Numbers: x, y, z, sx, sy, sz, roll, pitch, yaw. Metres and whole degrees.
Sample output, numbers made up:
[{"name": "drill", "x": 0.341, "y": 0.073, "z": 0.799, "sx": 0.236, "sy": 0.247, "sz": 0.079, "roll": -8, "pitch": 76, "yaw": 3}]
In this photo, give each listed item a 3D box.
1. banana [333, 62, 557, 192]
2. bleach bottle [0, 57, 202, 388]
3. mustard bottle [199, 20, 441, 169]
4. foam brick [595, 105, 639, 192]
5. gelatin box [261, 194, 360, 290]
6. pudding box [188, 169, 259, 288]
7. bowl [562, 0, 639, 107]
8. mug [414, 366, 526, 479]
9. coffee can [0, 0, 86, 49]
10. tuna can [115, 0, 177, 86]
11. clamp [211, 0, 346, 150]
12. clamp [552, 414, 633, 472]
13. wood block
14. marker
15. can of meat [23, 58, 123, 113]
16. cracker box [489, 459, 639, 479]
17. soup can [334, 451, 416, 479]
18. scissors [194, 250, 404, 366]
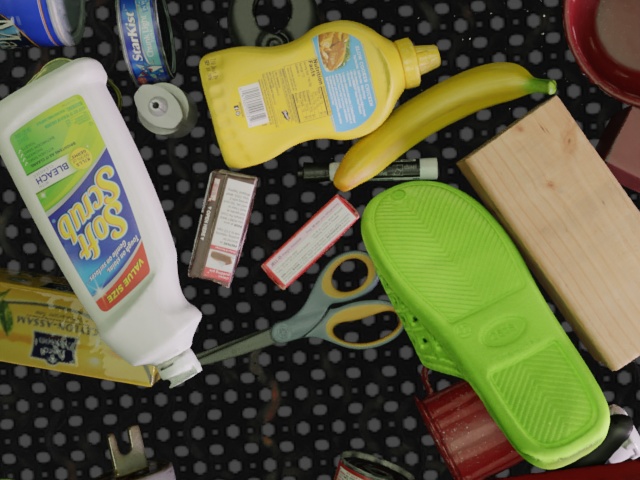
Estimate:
[{"name": "banana", "x": 0.095, "y": -0.103, "z": 0.893, "sx": 0.198, "sy": 0.069, "sz": 0.037, "roll": -27, "pitch": 112, "yaw": 5}, {"name": "bleach bottle", "x": -0.156, "y": -0.007, "z": 0.821, "sx": 0.102, "sy": 0.068, "sz": 0.251, "roll": -29, "pitch": 89, "yaw": 2}, {"name": "mustard bottle", "x": 0.004, "y": -0.127, "z": 0.870, "sx": 0.191, "sy": 0.058, "sz": 0.096, "roll": -15, "pitch": 100, "yaw": 0}, {"name": "foam brick", "x": 0.261, "y": -0.074, "z": 0.880, "sx": 0.051, "sy": 0.078, "sz": 0.053, "roll": 27, "pitch": 93, "yaw": 3}, {"name": "gelatin box", "x": -0.006, "y": 0.001, "z": 0.898, "sx": 0.089, "sy": 0.073, "sz": 0.030, "roll": -44, "pitch": 89, "yaw": 3}, {"name": "pudding box", "x": -0.078, "y": -0.012, "z": 0.882, "sx": 0.039, "sy": 0.113, "sz": 0.090, "roll": 14, "pitch": 93, "yaw": -1}, {"name": "bowl", "x": 0.278, "y": -0.186, "z": 0.886, "sx": 0.162, "sy": 0.055, "sz": 0.162, "roll": 0, "pitch": 92, "yaw": 3}, {"name": "mug", "x": 0.130, "y": 0.144, "z": 0.893, "sx": 0.081, "sy": 0.093, "sz": 0.117, "roll": -27, "pitch": 71, "yaw": -1}, {"name": "coffee can", "x": -0.277, "y": -0.210, "z": 0.891, "sx": 0.140, "sy": 0.103, "sz": 0.103, "roll": -3, "pitch": 92, "yaw": 3}, {"name": "tuna can", "x": -0.145, "y": -0.174, "z": 0.894, "sx": 0.034, "sy": 0.086, "sz": 0.086, "roll": -9, "pitch": 91, "yaw": 1}, {"name": "clamp", "x": -0.028, "y": -0.159, "z": 0.913, "sx": 0.120, "sy": 0.039, "sz": 0.171, "roll": 4, "pitch": 96, "yaw": -7}, {"name": "clamp", "x": 0.186, "y": 0.230, "z": 0.897, "sx": 0.210, "sy": 0.036, "sz": 0.164, "roll": -13, "pitch": 113, "yaw": 9}, {"name": "wood block", "x": 0.210, "y": -0.006, "z": 0.878, "sx": 0.090, "sy": 0.091, "sz": 0.206, "roll": -35, "pitch": 90, "yaw": 3}, {"name": "marker", "x": 0.041, "y": -0.060, "z": 0.921, "sx": 0.121, "sy": 0.020, "sz": 0.020, "roll": -2, "pitch": 92, "yaw": 4}, {"name": "can of meat", "x": -0.223, "y": -0.105, "z": 0.901, "sx": 0.057, "sy": 0.084, "sz": 0.102, "roll": 45, "pitch": 93, "yaw": 0}, {"name": "cracker box", "x": 0.227, "y": 0.289, "z": 0.863, "sx": 0.164, "sy": 0.072, "sz": 0.214, "roll": -9, "pitch": 114, "yaw": 3}, {"name": "soup can", "x": 0.034, "y": 0.240, "z": 0.907, "sx": 0.068, "sy": 0.068, "sz": 0.102, "roll": 19, "pitch": 93, "yaw": 2}, {"name": "scissors", "x": -0.026, "y": 0.060, "z": 0.930, "sx": 0.202, "sy": 0.016, "sz": 0.096, "roll": -3, "pitch": 91, "yaw": 3}]
